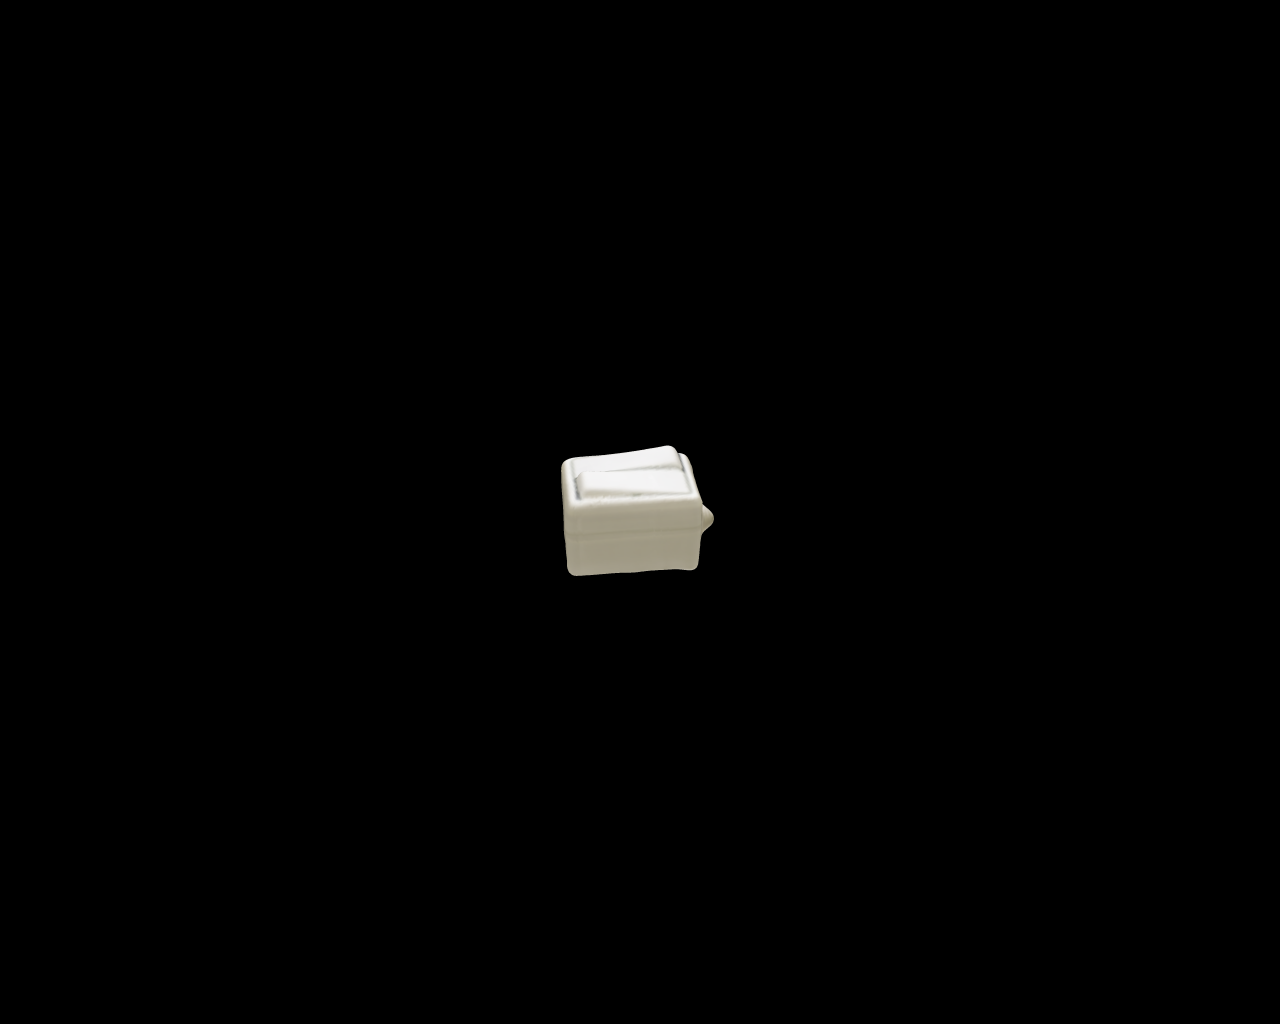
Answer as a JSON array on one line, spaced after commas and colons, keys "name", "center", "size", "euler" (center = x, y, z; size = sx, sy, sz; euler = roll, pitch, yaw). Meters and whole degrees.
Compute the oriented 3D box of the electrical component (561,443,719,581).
[{"name": "electrical component", "center": [0.001, -0.003, 0.650], "size": [0.096, 0.061, 0.062], "euler": [-3, 32, -5]}]
